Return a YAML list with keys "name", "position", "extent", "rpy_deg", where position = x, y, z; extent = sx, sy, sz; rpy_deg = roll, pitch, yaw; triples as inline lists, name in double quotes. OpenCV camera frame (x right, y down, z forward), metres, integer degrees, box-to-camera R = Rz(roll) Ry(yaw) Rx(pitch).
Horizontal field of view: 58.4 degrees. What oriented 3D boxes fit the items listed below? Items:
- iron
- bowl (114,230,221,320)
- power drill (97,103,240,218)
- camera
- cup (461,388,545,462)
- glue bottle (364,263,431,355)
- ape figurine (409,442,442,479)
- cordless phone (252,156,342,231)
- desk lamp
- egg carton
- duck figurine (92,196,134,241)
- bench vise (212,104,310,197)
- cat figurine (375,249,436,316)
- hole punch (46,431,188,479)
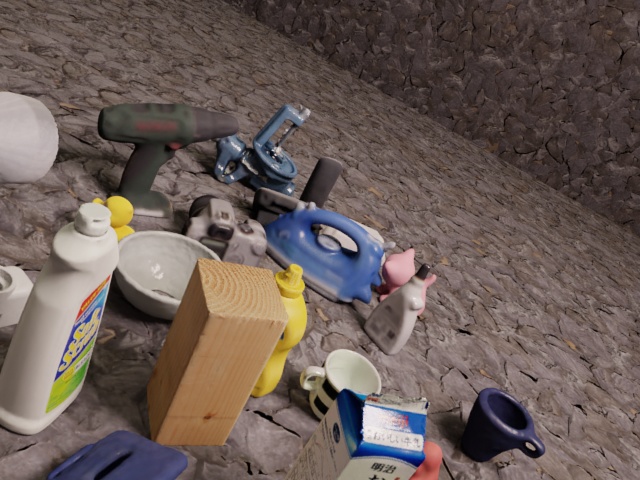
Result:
- name: "iron"
  position: [0.010, 0.004, 1.066]
  extent: [0.258, 0.141, 0.119]
  rpy_deg: [31, 27, 6]
- name: "bowl"
  position: [-0.220, 0.062, 0.828]
  extent: [0.168, 0.074, 0.167]
  rpy_deg: [22, 28, -12]
- name: "power drill"
  position: [-0.273, -0.144, 0.992]
  extent: [0.230, 0.208, 0.075]
  rpy_deg: [6, 34, -35]
- name: "camera"
  position: [-0.171, -0.024, 0.995]
  extent: [0.143, 0.100, 0.136]
  rpy_deg: [13, 30, -26]
- name: "cup"
  position: [0.264, 0.292, 0.849]
  extent: [0.117, 0.095, 0.092]
  rpy_deg: [42, 30, 26]
- name: "glue bottle"
  position: [0.140, 0.109, 0.967]
  extent: [0.037, 0.173, 0.078]
  rpy_deg: [-3, 40, -45]
- name: "ape figurine"
  position: [0.122, 0.289, 0.726]
  extent: [0.076, 0.092, 0.078]
  rpy_deg: [25, 27, -5]
- name: "cordless phone"
  position: [-0.045, -0.101, 1.150]
  extent: [0.148, 0.185, 0.094]
  rpy_deg: [19, 28, -17]
- name: "desk lamp"
  position: [-0.449, -0.081, 0.715]
  extent: [0.118, 0.213, 0.204]
  rpy_deg: [33, 27, 10]
- name: "egg carton"
  position: [0.065, 0.008, 1.188]
  extent: [0.150, 0.069, 0.107]
  rpy_deg: [23, 27, -9]
- name: "duck figurine"
  position: [-0.312, -0.024, 0.882]
  extent: [0.104, 0.086, 0.077]
  rpy_deg: [28, 27, 0]
- name: "bench vise"
  position: [-0.122, -0.201, 1.215]
  extent: [0.208, 0.219, 0.121]
  rpy_deg: [14, 30, -25]
- name: "cat figurine"
  position: [0.165, 0.074, 1.112]
  extent: [0.128, 0.117, 0.067]
  rpy_deg: [18, 28, -18]
- name: "hole punch"
  position: [-0.196, 0.231, 0.538]
  extent: [0.101, 0.091, 0.109]
  rpy_deg: [35, 28, 13]
